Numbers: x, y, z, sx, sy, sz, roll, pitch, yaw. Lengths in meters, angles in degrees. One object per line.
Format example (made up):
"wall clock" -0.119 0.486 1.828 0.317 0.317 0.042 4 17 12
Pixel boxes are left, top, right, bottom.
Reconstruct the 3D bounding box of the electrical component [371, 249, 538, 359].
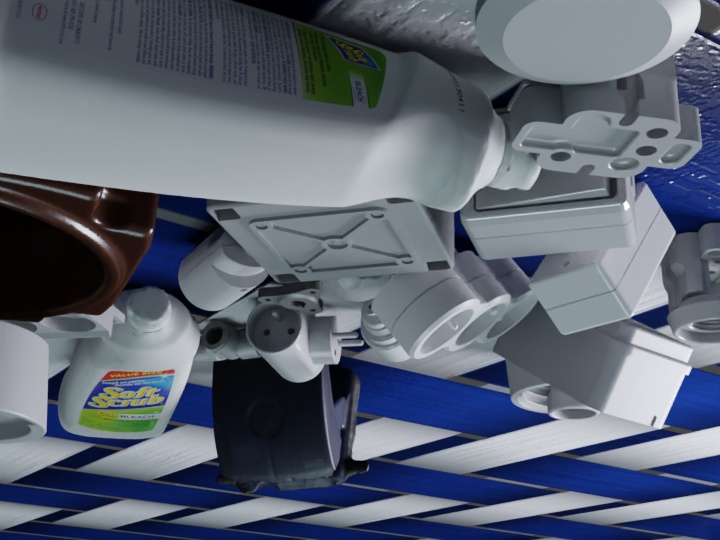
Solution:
"electrical component" 0.051 0.007 0.665 0.052 0.073 0.138 -49 158 25

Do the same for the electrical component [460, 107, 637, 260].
"electrical component" 0.087 -0.046 0.538 0.096 0.061 0.061 -5 157 17

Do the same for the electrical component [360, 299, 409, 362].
"electrical component" 0.019 0.039 0.785 0.040 0.040 0.078 -5 157 17

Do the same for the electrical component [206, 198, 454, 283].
"electrical component" -0.011 -0.039 0.570 0.109 0.056 0.108 -5 157 16

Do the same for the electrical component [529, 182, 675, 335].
"electrical component" 0.125 -0.022 0.593 0.047 0.083 0.075 -21 111 44

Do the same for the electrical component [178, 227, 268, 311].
"electrical component" -0.079 -0.006 0.675 0.043 0.043 0.081 14 155 -27

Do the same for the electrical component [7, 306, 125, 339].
"electrical component" -0.224 0.009 0.697 0.121 0.063 0.078 -3 158 11

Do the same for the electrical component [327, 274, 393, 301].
"electrical component" 0.000 0.000 0.685 0.043 0.043 0.062 -2 159 8

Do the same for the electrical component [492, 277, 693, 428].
"electrical component" 0.155 0.054 0.723 0.078 0.057 0.113 18 -173 -35

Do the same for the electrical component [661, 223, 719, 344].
"electrical component" 0.222 0.012 0.679 0.058 0.057 0.078 1 158 2

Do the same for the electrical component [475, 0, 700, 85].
"electrical component" 0.083 -0.108 0.399 0.080 0.051 0.080 2 158 1

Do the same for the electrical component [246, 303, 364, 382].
"electrical component" -0.038 0.053 0.819 0.079 0.044 0.077 -3 158 12

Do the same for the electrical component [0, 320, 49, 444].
"electrical component" -0.222 0.054 0.585 0.108 0.060 0.108 2 159 1

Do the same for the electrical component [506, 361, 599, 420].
"electrical component" 0.170 0.086 0.862 0.108 0.060 0.108 2 158 1

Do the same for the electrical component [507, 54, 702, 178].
"electrical component" 0.104 -0.078 0.463 0.078 0.057 0.058 6 158 -9
